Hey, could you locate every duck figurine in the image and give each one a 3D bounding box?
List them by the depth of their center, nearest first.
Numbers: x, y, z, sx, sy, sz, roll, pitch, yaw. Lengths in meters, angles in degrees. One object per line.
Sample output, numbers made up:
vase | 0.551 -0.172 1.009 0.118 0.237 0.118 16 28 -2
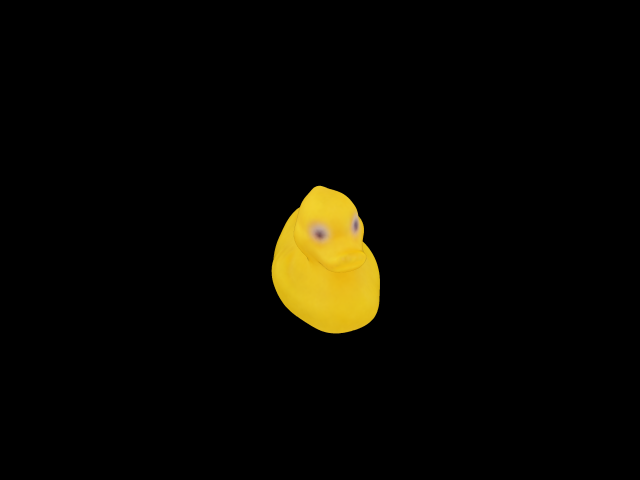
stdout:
duck figurine | 0.004 0.001 0.400 0.078 0.086 0.104 -14 42 -16
